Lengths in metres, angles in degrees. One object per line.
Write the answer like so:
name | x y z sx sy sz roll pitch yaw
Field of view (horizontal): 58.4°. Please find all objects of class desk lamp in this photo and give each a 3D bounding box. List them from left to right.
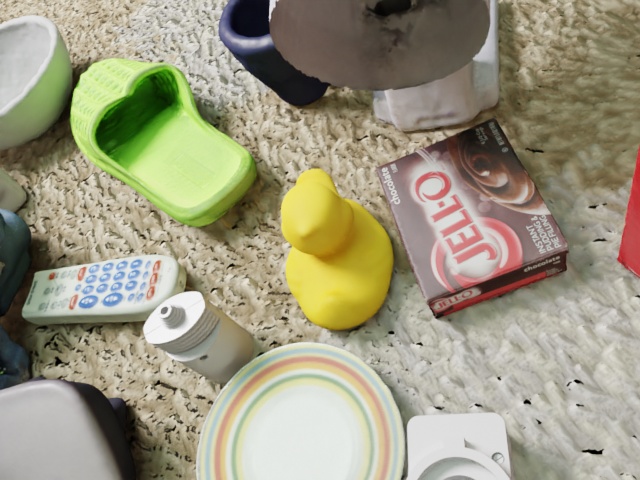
desk lamp | 0.055 -0.166 0.379 0.117 0.214 0.203 -3 60 21

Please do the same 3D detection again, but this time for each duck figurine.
duck figurine | 0.003 0.001 0.378 0.077 0.086 0.104 -14 57 14

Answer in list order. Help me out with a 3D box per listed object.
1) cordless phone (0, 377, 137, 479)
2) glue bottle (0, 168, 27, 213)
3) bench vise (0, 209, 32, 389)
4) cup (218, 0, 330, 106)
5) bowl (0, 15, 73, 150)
cordless phone | -0.211 0.124 0.331 0.147 0.185 0.094 -22 55 9
glue bottle | -0.352 -0.065 0.508 0.037 0.174 0.078 31 76 33
bench vise | -0.294 0.023 0.403 0.121 0.220 0.207 -33 54 1
cup | -0.018 -0.152 0.473 0.092 0.095 0.117 -37 54 -2
bowl | -0.327 -0.155 0.612 0.167 0.075 0.167 -10 58 16
